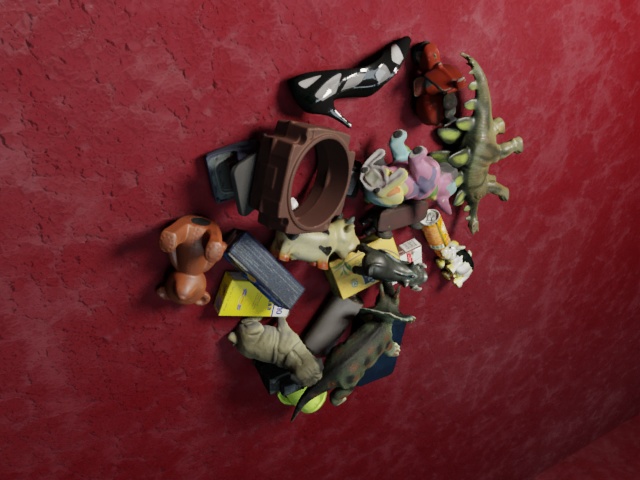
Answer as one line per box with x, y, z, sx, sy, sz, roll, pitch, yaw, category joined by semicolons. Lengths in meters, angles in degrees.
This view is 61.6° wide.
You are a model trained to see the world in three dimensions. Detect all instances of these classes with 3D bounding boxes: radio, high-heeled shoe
0.151;0.284;1.470;0.131;0.073;0.229;-12;128;-26;radio
0.056;-0.322;1.001;0.145;0.086;0.248;39;77;-13;high-heeled shoe

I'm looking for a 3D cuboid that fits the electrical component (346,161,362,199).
0.042;-0.115;1.133;0.075;0.048;0.119;11;113;-37;electrical component

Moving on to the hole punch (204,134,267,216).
-0.144;-0.121;0.998;0.116;0.092;0.142;-40;137;-38;hole punch

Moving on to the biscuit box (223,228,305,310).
-0.119;0.064;1.111;0.202;0.059;0.063;48;68;-30;biscuit box

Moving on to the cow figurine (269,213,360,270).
-0.002;-0.003;1.154;0.195;0.086;0.127;12;95;-26;cow figurine

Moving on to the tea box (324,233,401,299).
0.097;0.055;1.253;0.170;0.068;0.098;-27;105;-16;tea box

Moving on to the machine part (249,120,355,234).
-0.027;-0.115;1.008;0.201;0.087;0.200;-6;113;-54;machine part

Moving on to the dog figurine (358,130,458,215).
0.198;-0.112;1.134;0.191;0.109;0.219;-46;135;1;dog figurine

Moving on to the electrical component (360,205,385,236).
0.138;-0.052;1.255;0.094;0.021;0.063;-35;134;-8;electrical component

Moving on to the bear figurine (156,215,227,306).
-0.253;0.056;1.020;0.120;0.132;0.195;16;110;-10;bear figurine

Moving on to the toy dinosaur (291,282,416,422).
0.081;0.262;1.245;0.405;0.131;0.192;-44;152;-22;toy dinosaur

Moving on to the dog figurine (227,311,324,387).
-0.101;0.257;1.209;0.172;0.191;0.121;-15;128;-21;dog figurine

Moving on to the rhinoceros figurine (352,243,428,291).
0.159;0.061;1.178;0.190;0.112;0.073;18;85;-40;rhinoceros figurine

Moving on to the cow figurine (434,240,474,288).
0.364;0.047;1.436;0.098;0.068;0.167;-43;137;-6;cow figurine

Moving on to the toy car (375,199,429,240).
0.185;-0.059;1.230;0.202;0.053;0.089;-17;123;-46;toy car

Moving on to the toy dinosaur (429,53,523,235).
0.356;-0.204;1.231;0.198;0.105;0.470;-18;126;-17;toy dinosaur

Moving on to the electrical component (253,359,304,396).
-0.086;0.309;1.294;0.115;0.134;0.058;-18;130;-24;electrical component

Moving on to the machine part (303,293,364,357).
0.033;0.202;1.332;0.079;0.079;0.243;23;107;-41;machine part

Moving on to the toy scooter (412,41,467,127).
0.240;-0.295;1.069;0.075;0.135;0.183;-29;134;-14;toy scooter
